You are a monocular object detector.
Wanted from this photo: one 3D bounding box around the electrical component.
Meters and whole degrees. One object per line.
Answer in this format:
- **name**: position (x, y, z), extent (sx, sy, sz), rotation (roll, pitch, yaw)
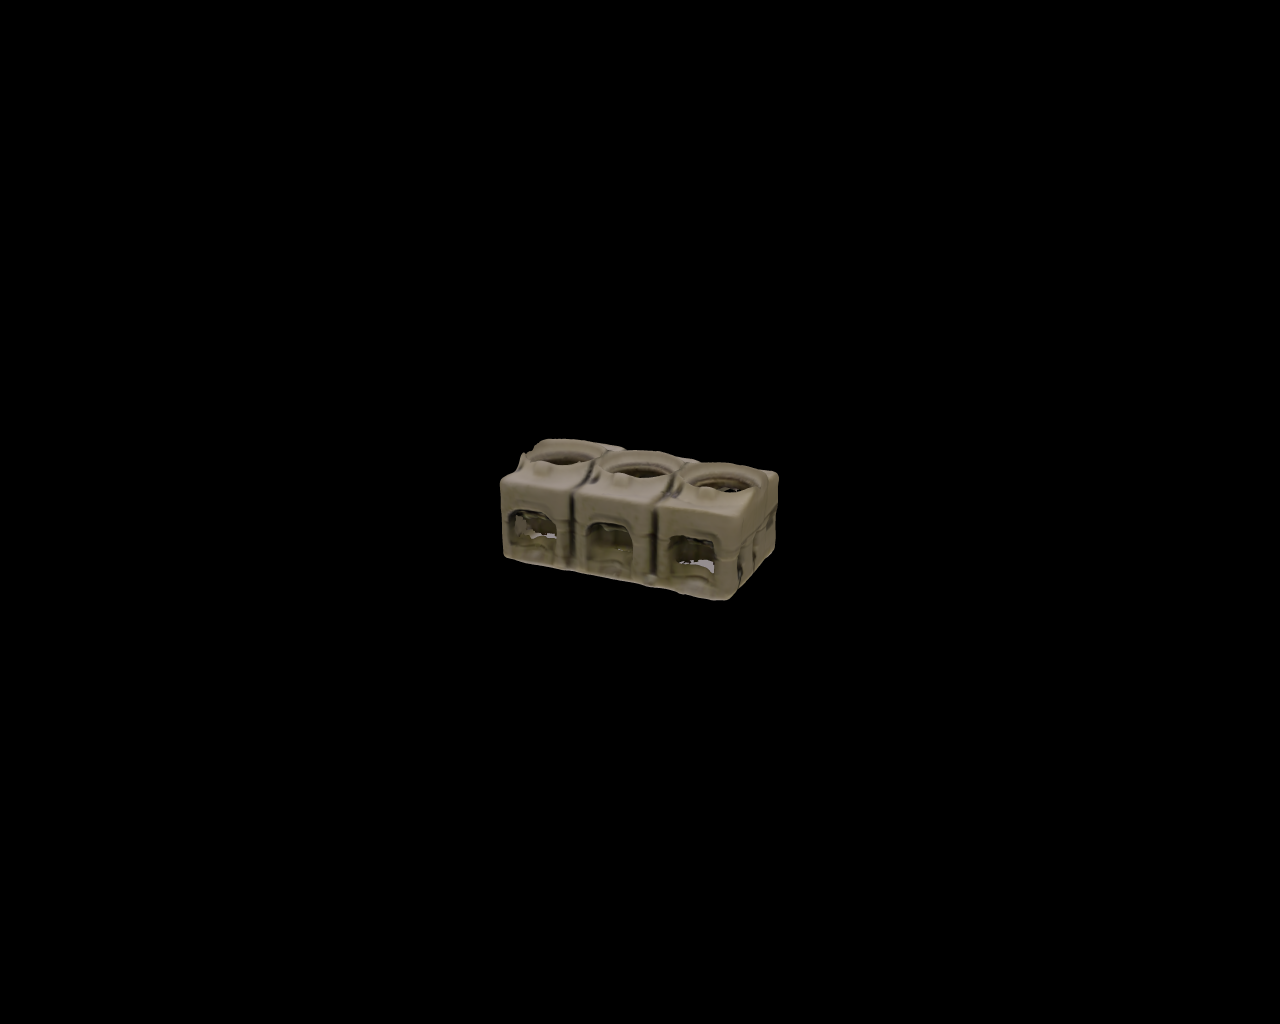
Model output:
- **electrical component**: position (0.001, -0.003, 0.650), extent (0.150, 0.061, 0.090), rotation (10, 24, 22)
